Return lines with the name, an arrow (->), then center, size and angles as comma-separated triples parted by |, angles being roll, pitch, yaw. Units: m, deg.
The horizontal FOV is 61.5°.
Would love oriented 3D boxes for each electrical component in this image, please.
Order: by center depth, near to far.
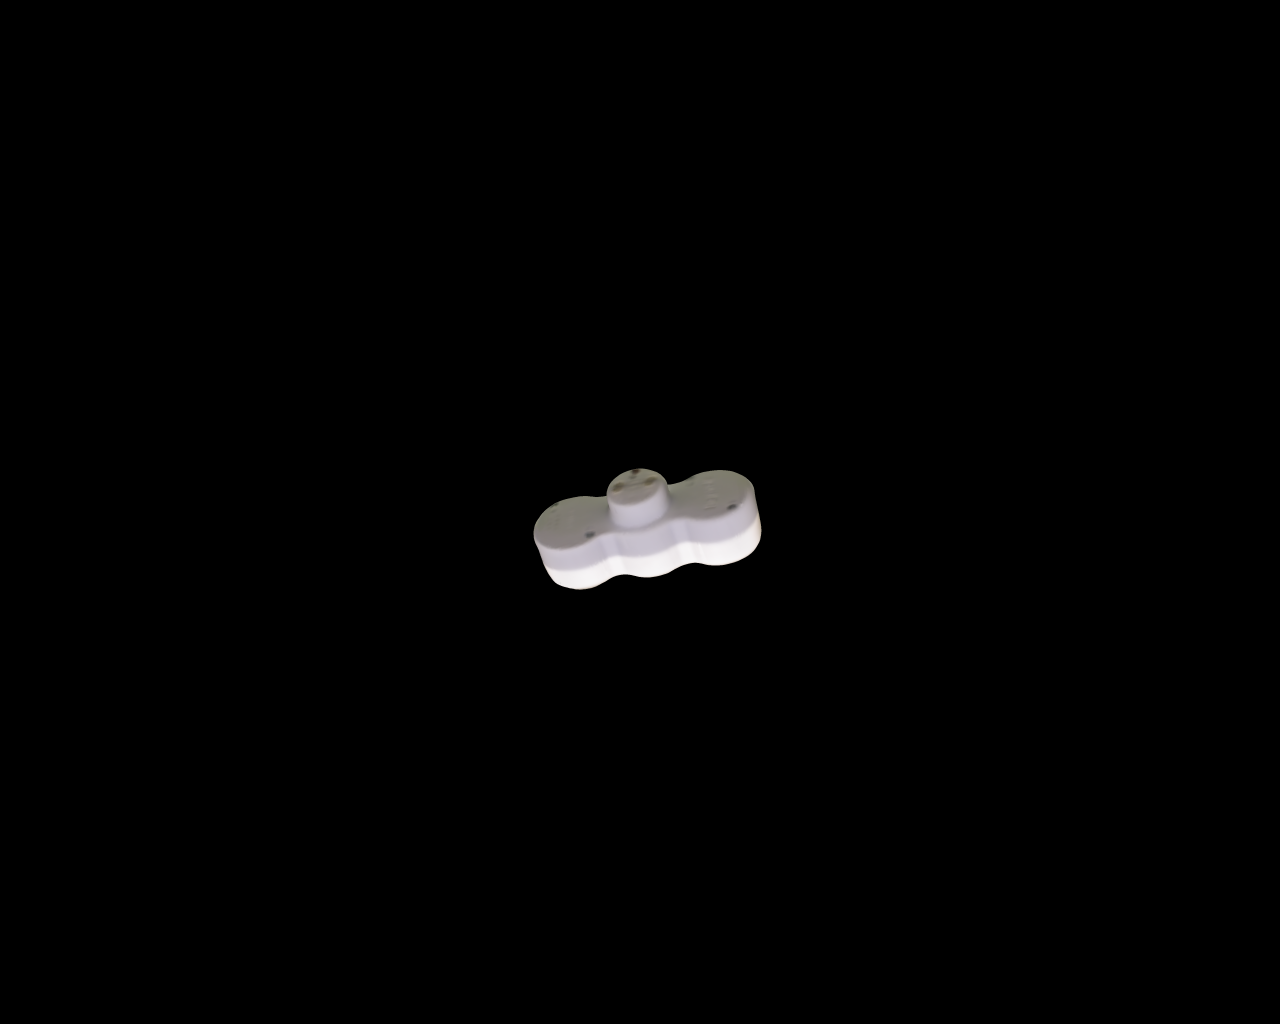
electrical component -> 0.001, -0.003, 0.650 | 0.138, 0.073, 0.052 | -10, 36, 8
